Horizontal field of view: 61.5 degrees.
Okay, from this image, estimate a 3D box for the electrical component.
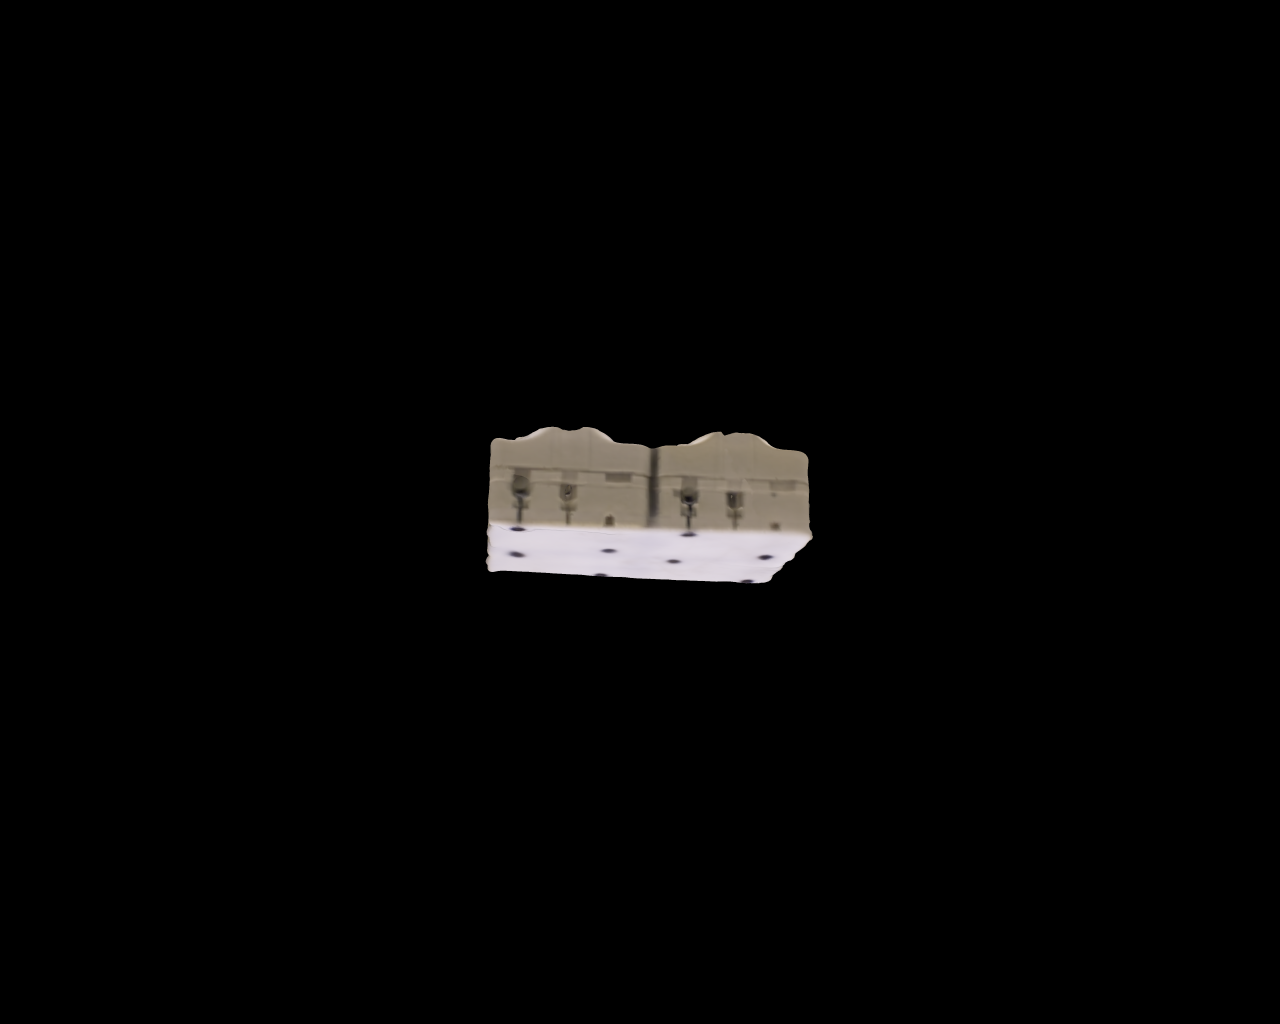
[{"bbox_3d":[0.001,-0.003,0.650,0.186,0.060,0.105,2,-19,-7],"label":"electrical component"}]
